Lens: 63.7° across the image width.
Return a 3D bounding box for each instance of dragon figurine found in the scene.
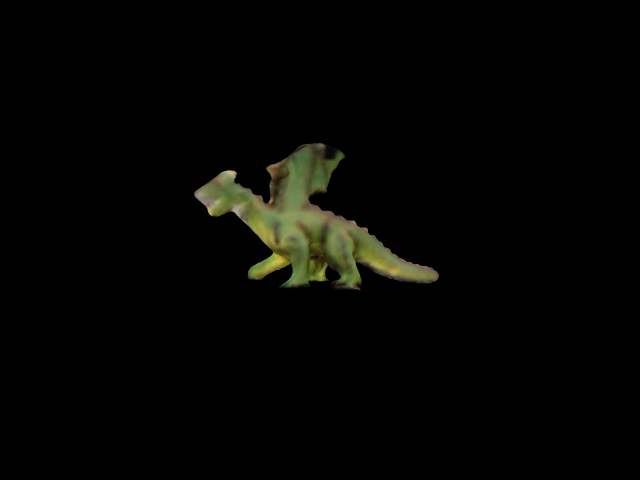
[{"bbox_3d":[0.003,-0.043,0.850,0.410,0.243,0.122,0,-3,-15],"label":"dragon figurine"}]
